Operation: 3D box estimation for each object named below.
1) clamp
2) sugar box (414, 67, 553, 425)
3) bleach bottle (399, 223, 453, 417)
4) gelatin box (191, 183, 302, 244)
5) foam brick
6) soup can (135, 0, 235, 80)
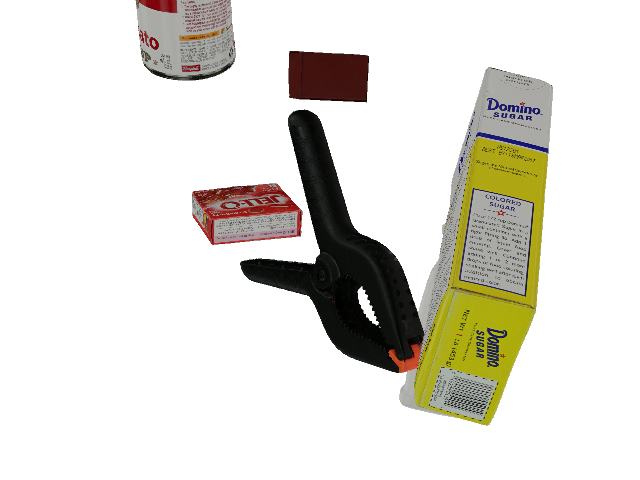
[{"bbox_3d":[0.014,0.013,0.796,0.036,0.165,0.210,-11,40,-35],"label":"clamp"},{"bbox_3d":[0.088,-0.002,0.560,0.048,0.093,0.176,15,46,4],"label":"sugar box"},{"bbox_3d":[0.155,0.073,1.220,0.103,0.251,0.068,9,14,16],"label":"bleach bottle"},{"bbox_3d":[-0.070,-0.026,1.005,0.089,0.030,0.073,-7,25,-19],"label":"gelatin box"},{"bbox_3d":[0.008,-0.178,1.162,0.078,0.051,0.053,0,11,-16],"label":"foam brick"},{"bbox_3d":[-0.091,-0.168,0.720,0.068,0.102,0.068,1,37,-1],"label":"soup can"}]
